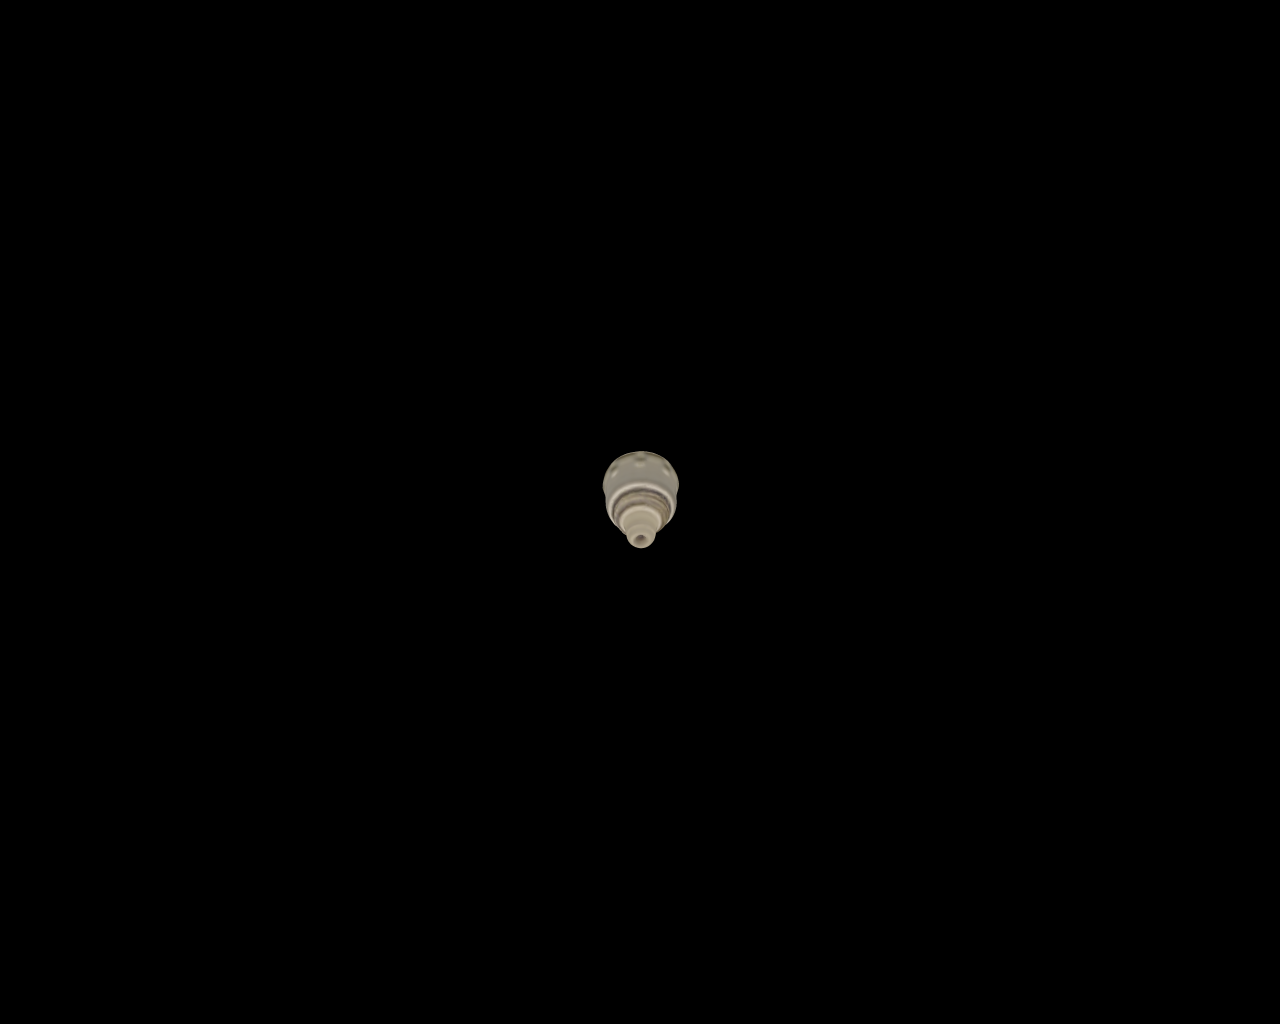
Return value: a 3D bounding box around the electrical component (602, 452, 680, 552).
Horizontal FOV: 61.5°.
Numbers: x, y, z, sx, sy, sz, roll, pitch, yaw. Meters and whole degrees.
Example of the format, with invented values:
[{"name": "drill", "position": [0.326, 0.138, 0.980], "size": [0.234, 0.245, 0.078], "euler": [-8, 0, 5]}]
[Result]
[{"name": "electrical component", "position": [0.001, -0.003, 0.650], "size": [0.048, 0.048, 0.062], "euler": [0, 40, 0]}]
